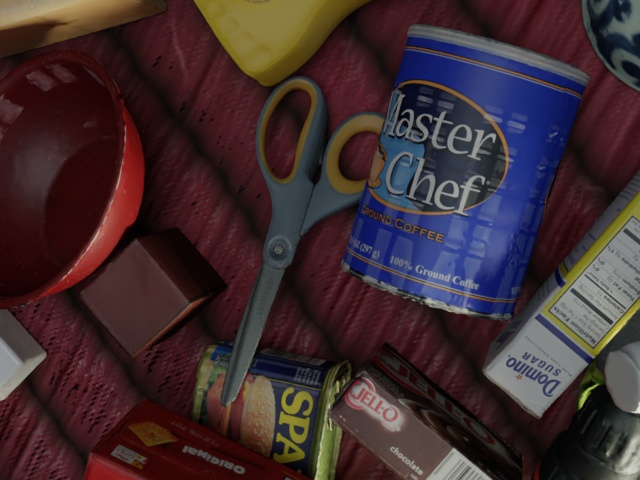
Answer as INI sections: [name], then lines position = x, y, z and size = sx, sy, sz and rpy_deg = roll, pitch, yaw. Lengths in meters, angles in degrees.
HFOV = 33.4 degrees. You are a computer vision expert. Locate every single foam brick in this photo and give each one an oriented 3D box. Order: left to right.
[foam brick]
position = -0.100, 0.030, 0.649
size = 0.053, 0.078, 0.051
rpy_deg = -42, 87, 11

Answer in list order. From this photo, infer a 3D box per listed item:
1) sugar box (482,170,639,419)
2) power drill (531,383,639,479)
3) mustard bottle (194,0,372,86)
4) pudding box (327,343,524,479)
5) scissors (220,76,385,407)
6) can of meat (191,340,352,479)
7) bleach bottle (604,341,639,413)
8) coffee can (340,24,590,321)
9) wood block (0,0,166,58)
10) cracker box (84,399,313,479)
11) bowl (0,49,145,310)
[sugar box]
position = 0.163, 0.013, 0.586
size = 0.048, 0.093, 0.176
rpy_deg = 38, 101, 7
[power drill]
position = 0.201, 0.168, 0.575
size = 0.188, 0.057, 0.185
rpy_deg = 22, 131, 9
[mustard bottle]
position = 0.015, -0.181, 0.620
size = 0.192, 0.058, 0.096
rpy_deg = -35, 74, 11
[pudding box]
position = 0.063, 0.113, 0.615
size = 0.113, 0.090, 0.039
rpy_deg = 41, 102, 6
[scissors]
position = -0.004, 0.001, 0.635
size = 0.096, 0.016, 0.202
rpy_deg = 3, 80, 3
[can of meat]
position = -0.032, 0.116, 0.653
size = 0.084, 0.057, 0.102
rpy_deg = 10, 95, 14
[bleach bottle]
position = 0.253, 0.051, 0.522
size = 0.250, 0.068, 0.102
rpy_deg = -10, 91, -20
[coffee can]
position = 0.079, -0.038, 0.594
size = 0.103, 0.102, 0.140
rpy_deg = 18, 98, 10
[wood block]
position = -0.212, -0.161, 0.653
size = 0.206, 0.090, 0.090
rpy_deg = -12, 92, 12
[cracker box]
position = -0.069, 0.220, 0.628
size = 0.164, 0.072, 0.214
rpy_deg = 24, 119, 9
[bowl]
position = -0.159, -0.031, 0.649
size = 0.162, 0.055, 0.162
rpy_deg = -13, 66, 33
